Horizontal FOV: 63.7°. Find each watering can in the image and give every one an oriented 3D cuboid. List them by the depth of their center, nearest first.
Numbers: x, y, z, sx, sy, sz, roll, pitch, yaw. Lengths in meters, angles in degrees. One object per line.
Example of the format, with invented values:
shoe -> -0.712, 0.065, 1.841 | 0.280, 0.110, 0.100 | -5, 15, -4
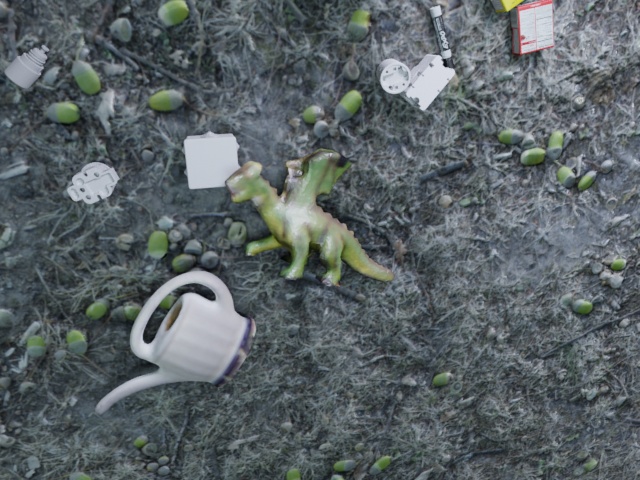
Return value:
watering can -> -0.267, 0.221, 0.998 | 0.223, 0.105, 0.345 | 29, 100, -22

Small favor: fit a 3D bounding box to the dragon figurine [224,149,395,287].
dragon figurine -> 0.003, -0.049, 0.976 | 0.409, 0.123, 0.241 | 9, 101, -31
